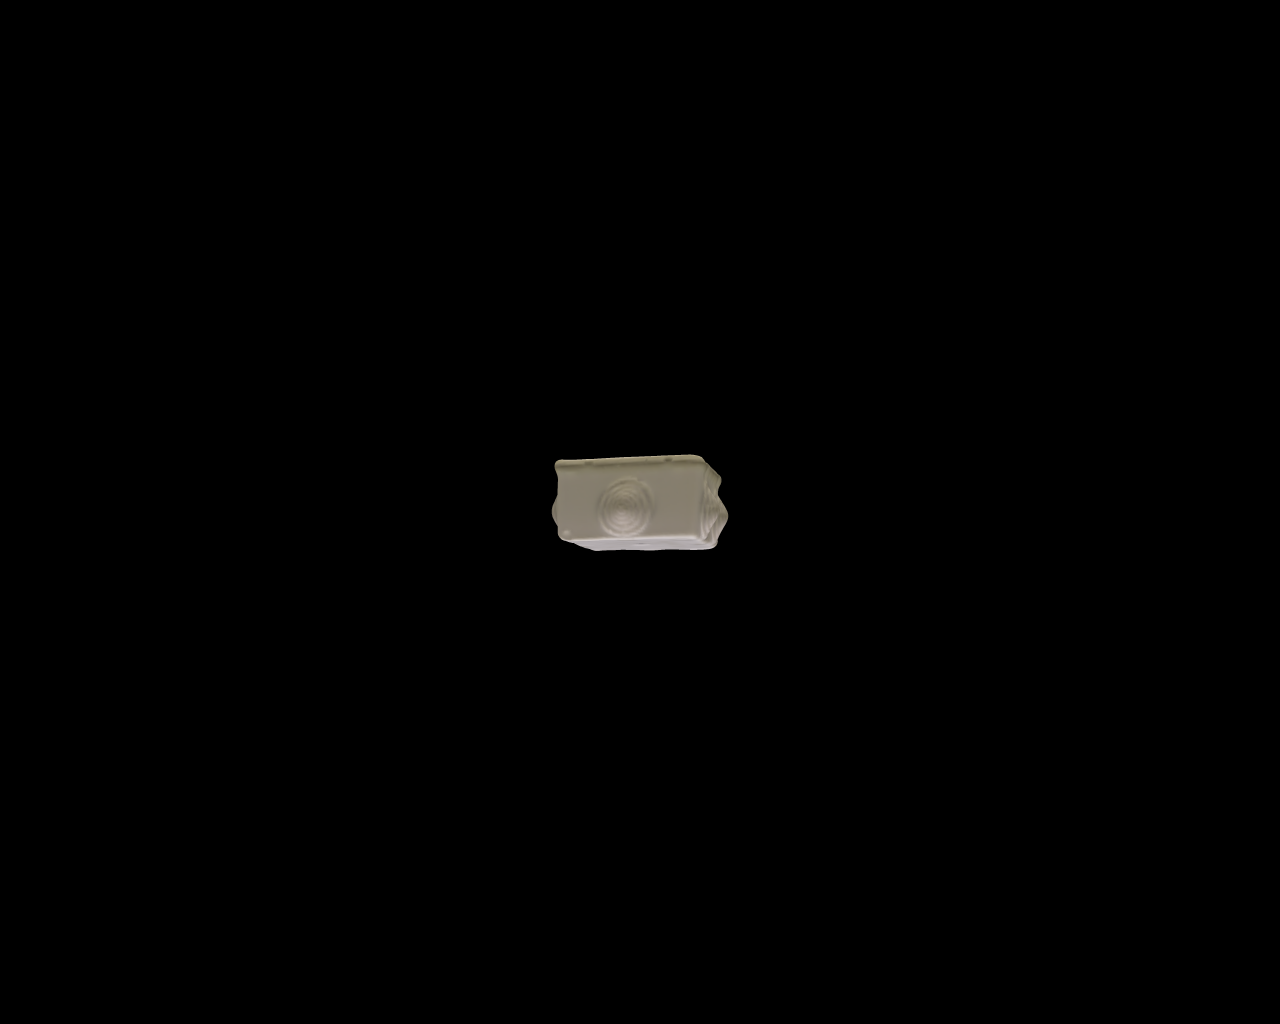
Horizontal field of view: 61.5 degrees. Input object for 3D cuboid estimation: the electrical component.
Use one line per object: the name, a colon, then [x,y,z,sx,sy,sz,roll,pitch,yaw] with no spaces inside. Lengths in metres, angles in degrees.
electrical component: [0.001,-0.003,0.650,0.100,0.048,0.099,-1,-7,11]
